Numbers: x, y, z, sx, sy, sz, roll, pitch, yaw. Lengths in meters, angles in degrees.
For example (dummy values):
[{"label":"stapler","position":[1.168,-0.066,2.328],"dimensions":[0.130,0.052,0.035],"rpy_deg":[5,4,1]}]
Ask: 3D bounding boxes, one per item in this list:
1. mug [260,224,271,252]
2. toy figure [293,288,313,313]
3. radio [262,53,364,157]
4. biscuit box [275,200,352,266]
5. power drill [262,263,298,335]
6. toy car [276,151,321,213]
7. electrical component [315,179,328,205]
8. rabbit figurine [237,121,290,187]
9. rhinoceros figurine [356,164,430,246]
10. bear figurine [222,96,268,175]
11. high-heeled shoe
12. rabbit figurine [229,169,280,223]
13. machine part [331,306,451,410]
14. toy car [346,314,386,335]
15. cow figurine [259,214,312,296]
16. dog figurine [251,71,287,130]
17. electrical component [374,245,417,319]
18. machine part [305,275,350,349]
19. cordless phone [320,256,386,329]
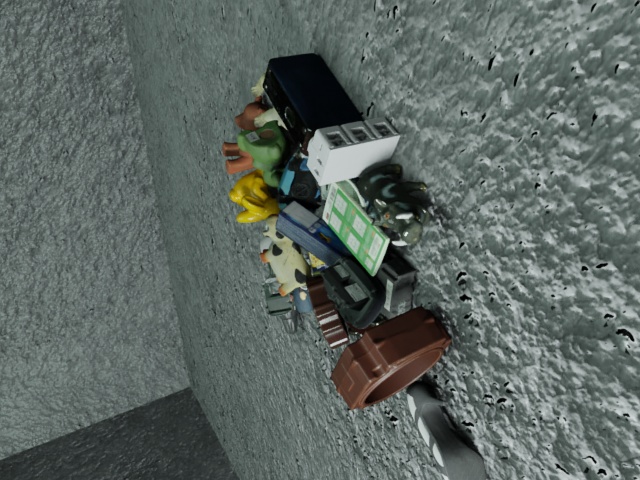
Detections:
[{"label":"mug","position":[-0.109,-0.006,1.498],"dimensions":[0.107,0.081,0.109],"rpy_deg":[-28,74,47]},{"label":"toy figure","position":[-0.053,0.122,1.480],"dimensions":[0.064,0.058,0.154],"rpy_deg":[-16,86,58]},{"label":"radio","position":[-0.017,-0.276,1.093],"dimensions":[0.230,0.131,0.073],"rpy_deg":[60,149,26]},{"label":"biscuit box","position":[-0.002,-0.004,1.211],"dimensions":[0.203,0.059,0.062],"rpy_deg":[36,141,13]},{"label":"power drill","position":[-0.104,0.168,1.526],"dimensions":[0.207,0.086,0.232],"rpy_deg":[8,-108,-82]},{"label":"toy car","position":[-0.043,-0.145,1.261],"dimensions":[0.103,0.109,0.161],"rpy_deg":[-101,20,-54]},{"label":"electrical component","position":[0.028,-0.131,1.162],"dimensions":[0.075,0.048,0.119],"rpy_deg":[13,118,40]},{"label":"rabbit figurine","position":[-0.113,-0.202,1.384],"dimensions":[0.159,0.121,0.170],"rpy_deg":[43,159,36]},{"label":"rhinoceros figurine","position":[0.130,-0.066,0.951],"dimensions":[0.190,0.112,0.073],"rpy_deg":[-123,32,-45]},{"label":"bear figurine","position":[-0.200,-0.287,1.455],"dimensions":[0.195,0.132,0.120],"rpy_deg":[95,162,-49]},{"label":"high-heeled shoe","position":[0.235,0.400,1.053],"dimensions":[0.145,0.086,0.248],"rpy_deg":[151,105,-68]},{"label":"rabbit figurine","position":[-0.157,-0.108,1.476],"dimensions":[0.173,0.162,0.121],"rpy_deg":[39,128,23]},{"label":"machine part","position":[0.133,0.225,1.008],"dimensions":[0.087,0.201,0.200],"rpy_deg":[54,148,27]},{"label":"toy car","position":[0.108,0.190,1.206],"dimensions":[0.202,0.053,0.089],"rpy_deg":[20,126,64]},{"label":"cow figurine","position":[-0.081,0.025,1.332],"dimensions":[0.194,0.127,0.085],"rpy_deg":[64,-174,-6]},{"label":"dog figurine","position":[-0.047,-0.308,1.198],"dimensions":[0.191,0.121,0.172],"rpy_deg":[21,125,40]},{"label":"electrical component","position":[0.131,0.078,1.091],"dimensions":[0.134,0.058,0.114],"rpy_deg":[45,140,45]},{"label":"machine part","position":[0.021,0.170,1.288],"dimensions":[0.179,0.056,0.179],"rpy_deg":[-23,-87,-88]},{"label":"cordless phone","position":[0.068,0.137,1.119],"dimensions":[0.147,0.089,0.184],"rpy_deg":[50,157,38]}]
